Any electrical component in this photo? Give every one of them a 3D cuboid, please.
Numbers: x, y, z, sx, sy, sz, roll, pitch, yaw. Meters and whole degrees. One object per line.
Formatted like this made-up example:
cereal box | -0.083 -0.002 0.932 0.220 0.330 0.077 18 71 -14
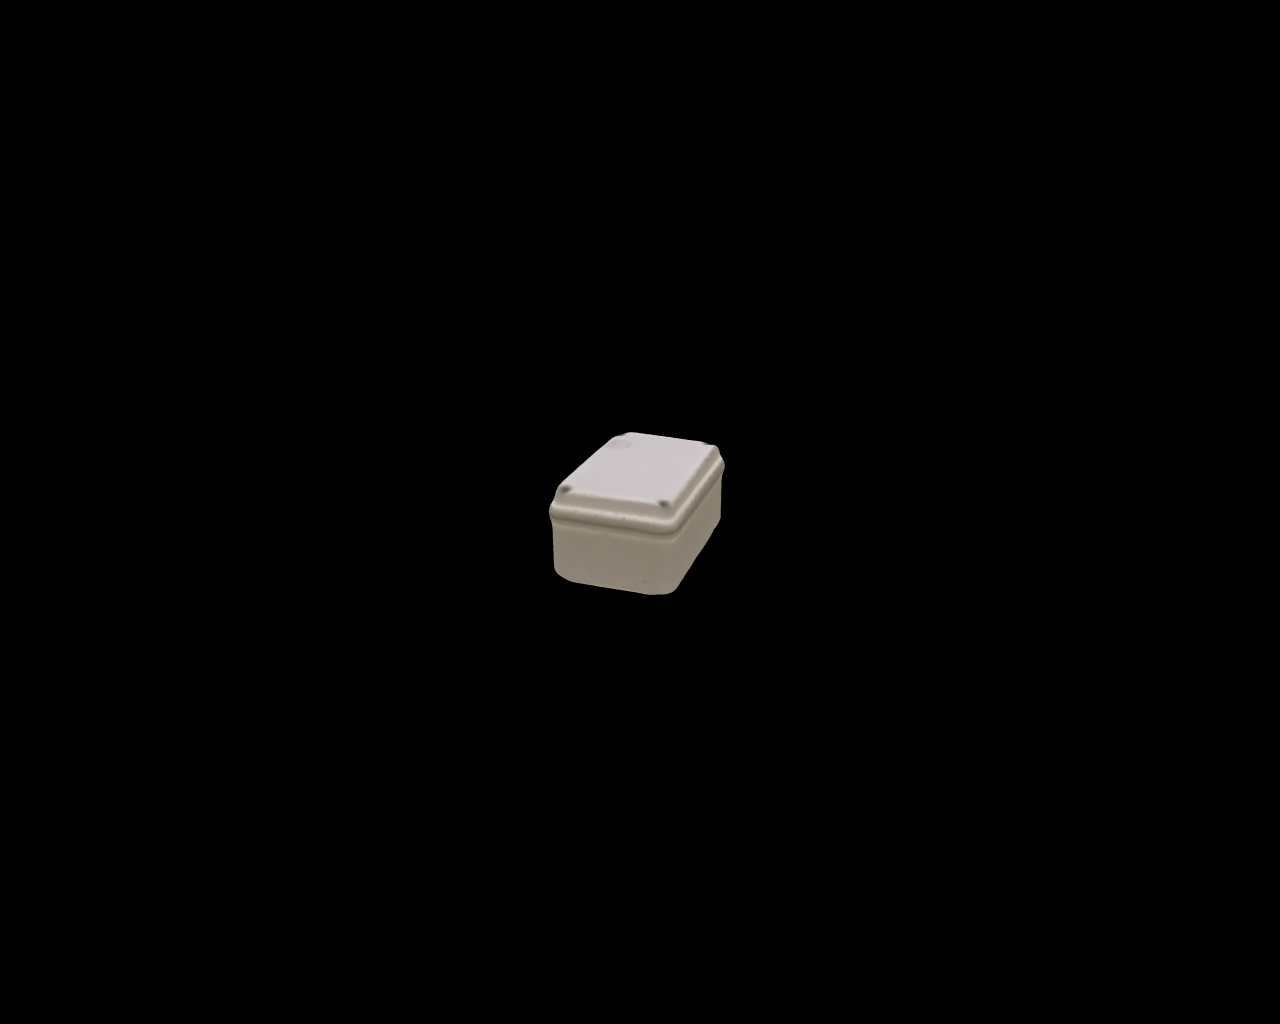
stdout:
electrical component | 0.001 -0.003 0.650 0.078 0.057 0.113 8 26 18
